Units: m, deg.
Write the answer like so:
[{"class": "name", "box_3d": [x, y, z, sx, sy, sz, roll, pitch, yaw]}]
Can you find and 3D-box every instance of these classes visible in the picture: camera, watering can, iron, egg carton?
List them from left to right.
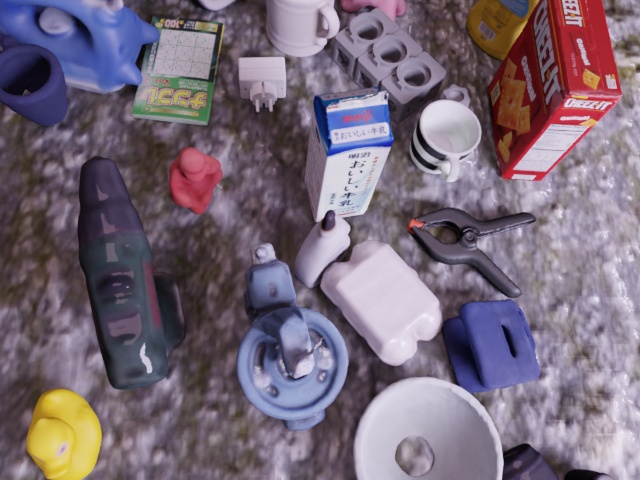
[{"class": "iron", "box_3d": [-0.363, -0.300, 0.779, 0.258, 0.141, 0.119, 12, 69, 0]}, {"class": "watering can", "box_3d": [-0.033, -0.363, 0.802, 0.172, 0.194, 0.101, 31, 70, 7]}, {"class": "egg carton", "box_3d": [0.078, 0.075, 0.715, 0.107, 0.069, 0.150, -38, 77, -16]}, {"class": "camera", "box_3d": [0.263, 0.291, 0.632, 0.143, 0.101, 0.136, -29, 74, -14]}]

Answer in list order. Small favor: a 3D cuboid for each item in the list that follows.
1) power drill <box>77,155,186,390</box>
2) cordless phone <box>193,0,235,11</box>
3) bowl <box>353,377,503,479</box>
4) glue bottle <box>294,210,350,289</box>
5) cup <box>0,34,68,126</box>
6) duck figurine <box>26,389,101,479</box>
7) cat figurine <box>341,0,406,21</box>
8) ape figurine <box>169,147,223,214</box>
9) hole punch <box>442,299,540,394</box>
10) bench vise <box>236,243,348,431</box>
[{"class": "power drill", "box_3d": [-0.205, 0.051, 0.625, 0.076, 0.208, 0.229, -13, 71, -9]}, {"class": "cordless phone", "box_3d": [-0.146, -0.442, 0.827, 0.094, 0.185, 0.148, 39, 71, 10]}, {"class": "bowl", "box_3d": [0.115, 0.244, 0.652, 0.167, 0.075, 0.167, 2, 69, -4]}, {"class": "glue bottle", "box_3d": [0.006, 0.002, 0.680, 0.037, 0.173, 0.078, 43, 72, 12]}, {"class": "cup", "box_3d": [-0.385, -0.207, 0.768, 0.092, 0.095, 0.117, -29, 74, -14]}, {"class": "duck figurine", "box_3d": [-0.288, 0.212, 0.624, 0.077, 0.086, 0.104, -17, 72, -10]}, {"class": "cat figurine", "box_3d": [0.075, -0.397, 0.865, 0.127, 0.118, 0.067, 29, 70, 7]}, {"class": "ape figurine", "box_3d": [-0.164, -0.087, 0.743, 0.078, 0.092, 0.076, -29, 74, -14]}, {"class": "hole punch", "box_3d": [0.213, 0.124, 0.696, 0.101, 0.091, 0.108, -11, 71, -9]}, {"class": "bench vise", "box_3d": [-0.049, 0.099, 0.615, 0.122, 0.220, 0.207, -32, 75, -15]}]
